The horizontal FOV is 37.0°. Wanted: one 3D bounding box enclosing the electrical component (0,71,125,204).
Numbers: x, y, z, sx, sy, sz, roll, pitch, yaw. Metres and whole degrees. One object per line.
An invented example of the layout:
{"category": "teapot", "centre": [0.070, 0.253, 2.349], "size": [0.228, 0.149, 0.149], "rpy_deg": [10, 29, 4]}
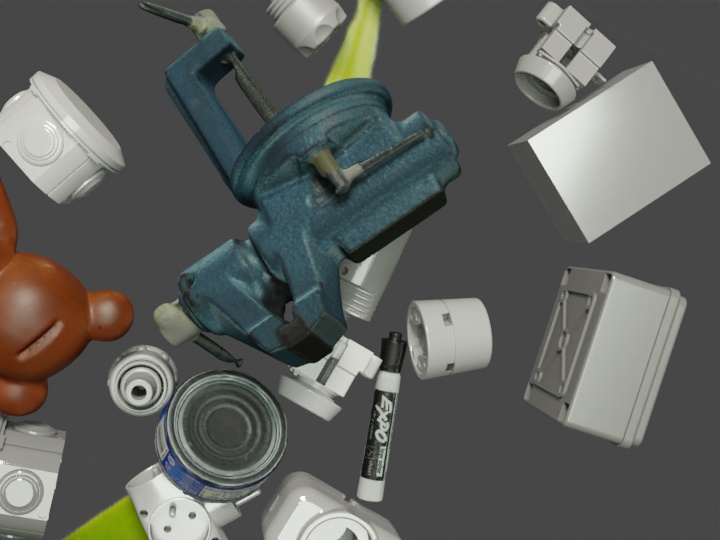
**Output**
{"category": "electrical component", "centre": [-0.195, -0.084, 0.696], "size": [0.051, 0.080, 0.080], "rpy_deg": [-41, 98, 1]}

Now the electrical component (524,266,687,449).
{"category": "electrical component", "centre": [0.166, 0.057, 0.742], "size": [0.056, 0.109, 0.108], "rpy_deg": [18, 90, -6]}

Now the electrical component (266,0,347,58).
{"category": "electrical component", "centre": [-0.044, -0.179, 0.731], "size": [0.062, 0.043, 0.043], "rpy_deg": [44, 86, -7]}

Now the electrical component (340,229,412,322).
{"category": "electrical component", "centre": [0.000, 0.000, 0.747], "size": [0.043, 0.043, 0.081], "rpy_deg": [25, 90, -9]}

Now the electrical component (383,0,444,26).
{"category": "electrical component", "centre": [0.037, -0.200, 0.737], "size": [0.055, 0.055, 0.047], "rpy_deg": [-35, 101, -5]}

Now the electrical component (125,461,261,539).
{"category": "electrical component", "centre": [-0.108, 0.162, 0.740], "size": [0.079, 0.044, 0.077], "rpy_deg": [-28, 97, -6]}

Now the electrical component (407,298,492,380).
{"category": "electrical component", "centre": [0.063, 0.047, 0.754], "size": [0.047, 0.055, 0.055], "rpy_deg": [-6, 94, -12]}

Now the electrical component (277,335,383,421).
{"category": "electrical component", "centre": [-0.026, 0.071, 0.747], "size": [0.066, 0.048, 0.055], "rpy_deg": [31, 82, -7]}

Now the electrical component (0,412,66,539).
{"category": "electrical component", "centre": [-0.225, 0.136, 0.704], "size": [0.051, 0.080, 0.080], "rpy_deg": [13, 91, -14]}

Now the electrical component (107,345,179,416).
{"category": "electrical component", "centre": [-0.146, 0.077, 0.720], "size": [0.048, 0.062, 0.048], "rpy_deg": [0, 93, -8]}

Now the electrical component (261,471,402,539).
{"category": "electrical component", "centre": [-0.018, 0.187, 0.747], "size": [0.095, 0.059, 0.053], "rpy_deg": [32, 88, -9]}

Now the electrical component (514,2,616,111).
{"category": "electrical component", "centre": [0.141, -0.147, 0.760], "size": [0.066, 0.048, 0.055], "rpy_deg": [40, 80, -8]}
